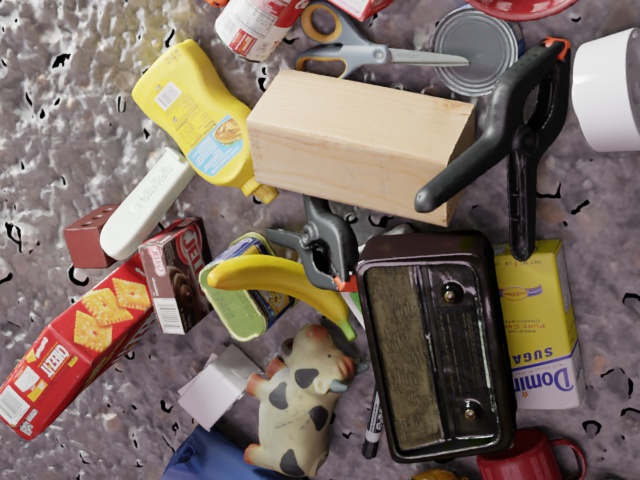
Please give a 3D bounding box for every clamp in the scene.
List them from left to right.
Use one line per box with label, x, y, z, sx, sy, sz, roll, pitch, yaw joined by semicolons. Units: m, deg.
clamp;-0.007;0.001;1.130;0.120;0.039;0.171;-62;39;41
clamp;0.173;-0.092;0.986;0.036;0.164;0.210;25;99;49

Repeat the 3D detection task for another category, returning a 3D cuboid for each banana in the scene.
banana;-0.037;0.050;1.157;0.197;0.069;0.037;22;122;-30

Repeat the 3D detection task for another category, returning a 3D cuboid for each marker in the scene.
marker;0.066;0.204;1.234;0.020;0.020;0.121;18;118;17

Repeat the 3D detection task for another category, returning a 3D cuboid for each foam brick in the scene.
foam brick;-0.256;-0.004;1.263;0.053;0.078;0.051;-2;112;26

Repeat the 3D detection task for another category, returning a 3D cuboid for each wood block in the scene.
wood block;0.042;-0.094;1.063;0.206;0.090;0.090;14;139;19

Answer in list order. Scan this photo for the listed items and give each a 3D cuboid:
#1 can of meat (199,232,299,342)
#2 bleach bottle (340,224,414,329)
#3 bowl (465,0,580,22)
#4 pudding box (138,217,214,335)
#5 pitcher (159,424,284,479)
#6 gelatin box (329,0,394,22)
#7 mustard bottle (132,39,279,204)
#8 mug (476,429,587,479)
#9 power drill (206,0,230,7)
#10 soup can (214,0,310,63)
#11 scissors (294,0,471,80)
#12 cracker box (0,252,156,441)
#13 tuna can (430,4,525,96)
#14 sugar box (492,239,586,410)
can of meat;-0.080;0.054;1.200;0.058;0.083;0.102;-28;98;31
bleach bottle;0.118;0.112;1.145;0.103;0.068;0.251;-30;99;32
bowl;0.184;-0.280;0.948;0.162;0.055;0.162;10;115;21
pudding box;-0.159;0.040;1.229;0.039;0.089;0.113;0;112;27
pitcher;-0.085;0.343;1.312;0.243;0.149;0.145;32;106;6
gelatin box;0.025;-0.251;1.026;0.089;0.073;0.030;33;122;9
mustard bottle;-0.112;-0.117;1.157;0.191;0.058;0.096;50;124;-1
mug;0.229;0.252;1.145;0.117;0.093;0.081;-20;98;-1
power drill;-0.120;-0.354;1.061;0.184;0.057;0.188;41;125;0
soup can;-0.054;-0.237;1.072;0.068;0.068;0.102;43;123;3
scissors;0.051;-0.200;1.048;0.202;0.016;0.096;-6;102;39
cracker box;-0.265;0.118;1.239;0.072;0.213;0.164;43;123;1
tuna can;0.151;-0.183;1.019;0.086;0.033;0.086;10;115;21
sugar box;0.213;0.090;1.099;0.093;0.048;0.176;-5;108;27
